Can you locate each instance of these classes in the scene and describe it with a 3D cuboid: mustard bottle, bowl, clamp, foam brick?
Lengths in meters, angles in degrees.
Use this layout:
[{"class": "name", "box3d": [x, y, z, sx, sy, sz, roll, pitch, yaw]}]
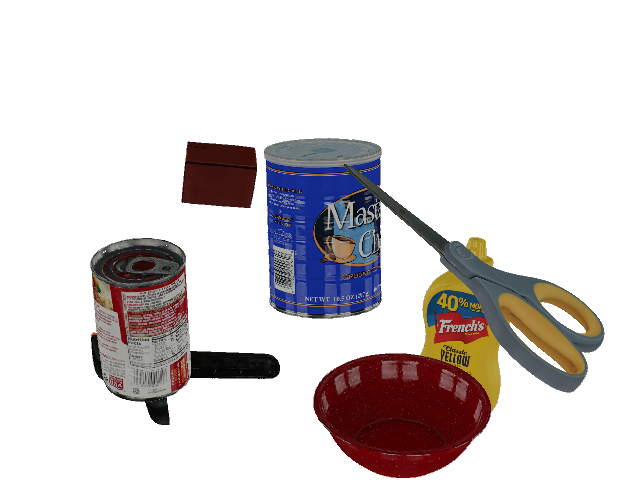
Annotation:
[{"class": "mustard bottle", "box3d": [0.159, 0.090, 1.175, 0.096, 0.192, 0.058, 12, 15, 21]}, {"class": "bowl", "box3d": [0.074, 0.168, 0.983, 0.162, 0.055, 0.162, 0, 26, 0]}, {"class": "clamp", "box3d": [-0.170, 0.132, 1.088, 0.210, 0.036, 0.164, 9, 17, 32]}, {"class": "foam brick", "box3d": [-0.111, -0.072, 1.167, 0.078, 0.051, 0.053, 5, 29, -6]}]

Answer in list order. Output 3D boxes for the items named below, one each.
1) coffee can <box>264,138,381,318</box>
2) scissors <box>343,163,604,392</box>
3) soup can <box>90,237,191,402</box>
[{"class": "coffee can", "box3d": [0.003, -0.013, 0.948, 0.103, 0.140, 0.103, -1, 15, 0]}, {"class": "scissors", "box3d": [0.104, 0.014, 0.679, 0.096, 0.016, 0.202, -8, 49, -43]}, {"class": "soup can", "box3d": [-0.130, 0.059, 0.784, 0.068, 0.102, 0.068, 0, 28, 0]}]
